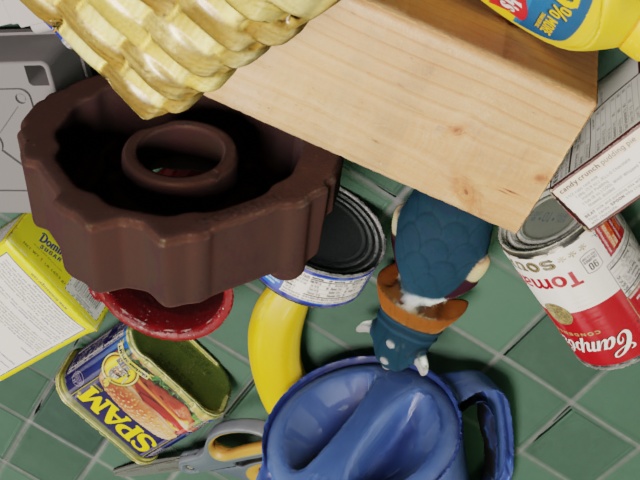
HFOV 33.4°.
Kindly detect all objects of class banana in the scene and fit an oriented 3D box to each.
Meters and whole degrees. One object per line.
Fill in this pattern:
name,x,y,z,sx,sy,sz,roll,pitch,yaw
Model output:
banana,-0.015,0.094,0.759,0.070,0.037,0.198,3,125,10

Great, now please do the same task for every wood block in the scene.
wood block,0.035,-0.100,0.575,0.206,0.090,0.090,24,127,-2

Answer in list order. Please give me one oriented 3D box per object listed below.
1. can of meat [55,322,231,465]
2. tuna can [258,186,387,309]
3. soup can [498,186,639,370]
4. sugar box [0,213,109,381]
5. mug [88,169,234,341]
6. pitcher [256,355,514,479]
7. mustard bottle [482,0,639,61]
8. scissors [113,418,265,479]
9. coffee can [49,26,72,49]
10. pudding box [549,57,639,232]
can of meat,-0.127,0.106,0.787,0.084,0.057,0.102,-34,110,29
tuna can,-0.004,0.001,0.660,0.086,0.086,0.034,25,129,-4
soup can,0.159,0.019,0.634,0.069,0.068,0.102,-23,121,28
sugar box,-0.245,0.055,0.789,0.177,0.048,0.093,-25,115,33
mug,-0.100,0.008,0.692,0.117,0.081,0.093,-23,116,27
pitcher,0.060,0.203,0.762,0.149,0.145,0.243,2,133,21
mustard bottle,0.102,-0.143,0.512,0.191,0.058,0.096,34,159,5
scissors,-0.080,0.181,0.835,0.096,0.016,0.202,34,141,-19
coffee can,-0.146,-0.185,0.555,0.103,0.102,0.140,-35,110,32
pudding box,0.174,-0.067,0.560,0.039,0.090,0.114,39,125,-13
